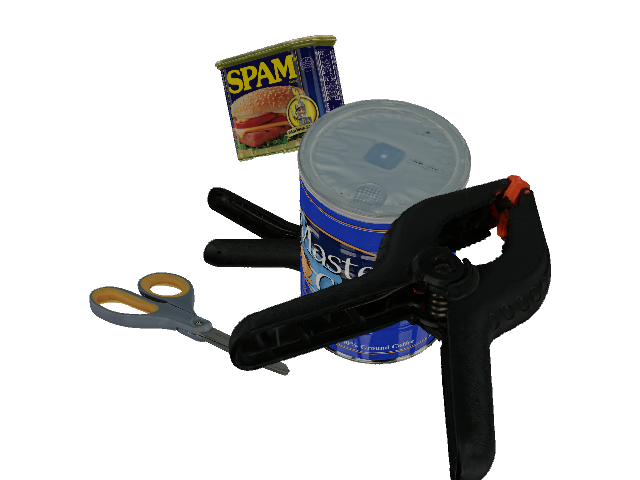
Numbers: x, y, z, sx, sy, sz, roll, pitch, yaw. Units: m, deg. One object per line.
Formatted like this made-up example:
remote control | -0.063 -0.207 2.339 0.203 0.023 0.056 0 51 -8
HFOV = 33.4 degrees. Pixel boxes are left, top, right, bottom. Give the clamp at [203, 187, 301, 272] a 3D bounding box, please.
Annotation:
clamp | -0.021 0.011 1.047 0.210 0.036 0.164 18 21 -4

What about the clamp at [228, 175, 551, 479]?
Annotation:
clamp | 0.058 0.032 0.469 0.120 0.039 0.171 37 55 24

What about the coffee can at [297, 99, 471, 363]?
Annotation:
coffee can | 0.037 -0.004 0.680 0.103 0.103 0.140 0 -43 0

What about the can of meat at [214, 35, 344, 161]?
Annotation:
can of meat | -0.030 -0.115 0.874 0.102 0.084 0.057 -9 4 33

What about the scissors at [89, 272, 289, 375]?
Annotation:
scissors | -0.095 0.063 0.876 0.202 0.016 0.096 13 26 22
